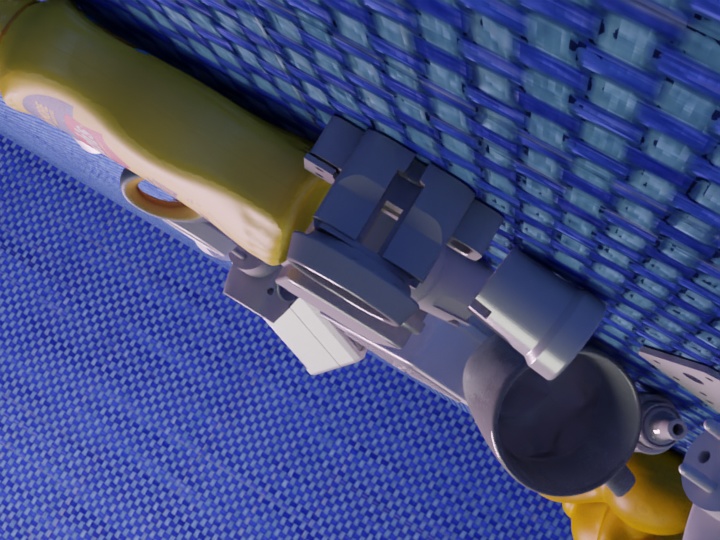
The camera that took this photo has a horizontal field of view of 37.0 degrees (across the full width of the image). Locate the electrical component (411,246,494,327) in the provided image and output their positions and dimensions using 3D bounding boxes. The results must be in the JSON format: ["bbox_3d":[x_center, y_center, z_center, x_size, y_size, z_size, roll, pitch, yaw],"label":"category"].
[{"bbox_3d":[0.037,0.003,0.523,0.046,0.040,0.040,28,177,-26],"label":"electrical component"}]

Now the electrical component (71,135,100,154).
[{"bbox_3d":[-0.145,-0.089,0.659,0.066,0.048,0.055,28,-179,34],"label":"electrical component"}]

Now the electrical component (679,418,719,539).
[{"bbox_3d":[0.152,0.084,0.416,0.079,0.077,0.043,34,174,-30],"label":"electrical component"}]

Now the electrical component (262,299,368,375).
[{"bbox_3d":[-0.025,0.034,0.846,0.061,0.061,0.096,-20,121,34],"label":"electrical component"}]

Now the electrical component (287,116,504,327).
[{"bbox_3d":[0.007,-0.015,0.422,0.078,0.057,0.058,31,175,0],"label":"electrical component"}]

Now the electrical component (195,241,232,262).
[{"bbox_3d":[-0.083,-0.011,0.972,0.138,0.052,0.074,34,174,-23],"label":"electrical component"}]

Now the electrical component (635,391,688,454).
[{"bbox_3d":[0.164,0.086,0.601,0.035,0.035,0.061,32,172,-7],"label":"electrical component"}]

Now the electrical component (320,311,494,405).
[{"bbox_3d":[0.045,0.047,0.785,0.109,0.056,0.109,26,172,46],"label":"electrical component"}]

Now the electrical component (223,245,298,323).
[{"bbox_3d":[-0.068,-0.011,0.768,0.044,0.077,0.079,28,174,30],"label":"electrical component"}]

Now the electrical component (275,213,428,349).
[{"bbox_3d":[0.000,0.000,0.596,0.078,0.057,0.113,32,174,-6],"label":"electrical component"}]

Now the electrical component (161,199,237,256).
[{"bbox_3d":[-0.097,-0.046,0.711,0.078,0.057,0.058,31,175,1],"label":"electrical component"}]

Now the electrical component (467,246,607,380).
[{"bbox_3d":[0.073,0.017,0.452,0.046,0.040,0.040,37,175,5],"label":"electrical component"}]
